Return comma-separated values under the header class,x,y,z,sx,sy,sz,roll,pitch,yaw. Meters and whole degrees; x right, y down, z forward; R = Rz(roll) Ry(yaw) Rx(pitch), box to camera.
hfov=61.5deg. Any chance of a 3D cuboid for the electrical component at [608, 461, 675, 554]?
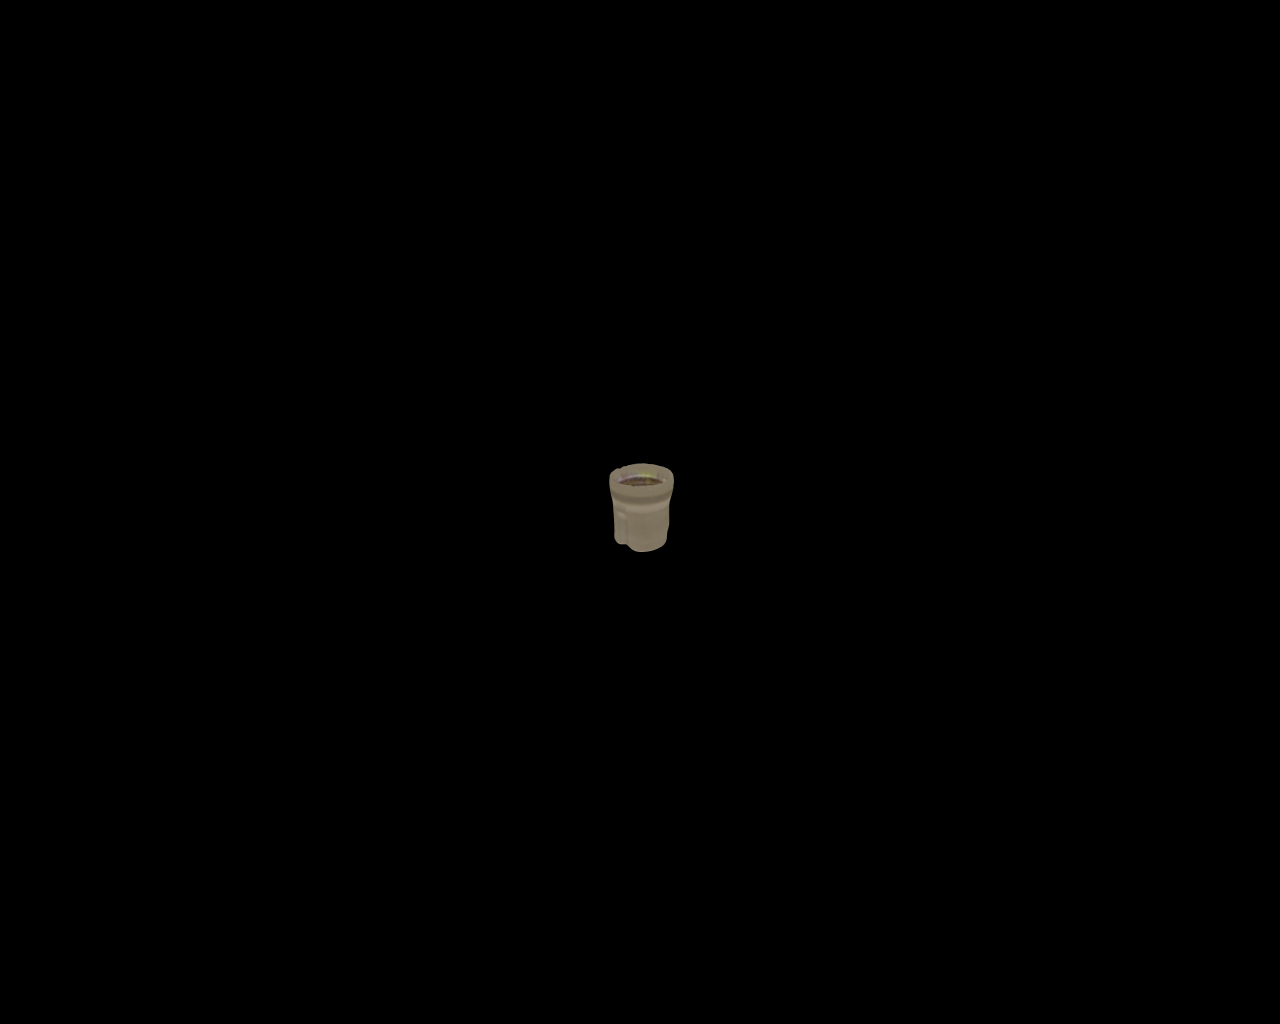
class,x,y,z,sx,sy,sz,roll,pitch,yaw
electrical component,0.001,-0.003,0.650,0.040,0.046,0.040,0,24,0
